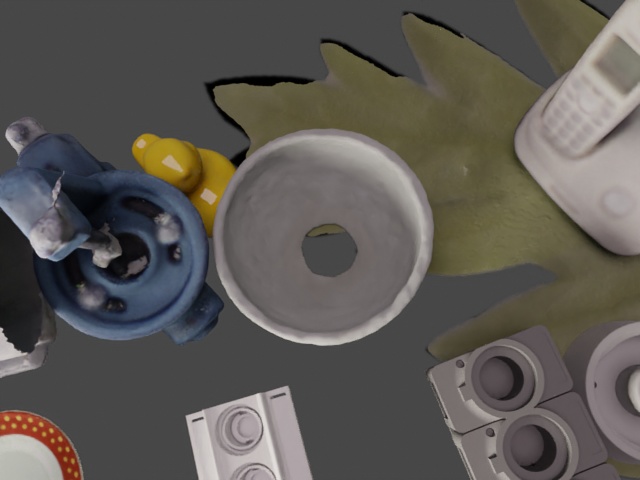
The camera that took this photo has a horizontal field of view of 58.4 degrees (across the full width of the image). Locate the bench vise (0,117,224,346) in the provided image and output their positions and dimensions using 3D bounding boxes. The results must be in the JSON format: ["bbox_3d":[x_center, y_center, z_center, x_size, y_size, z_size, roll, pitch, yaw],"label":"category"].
[{"bbox_3d":[-0.174,-0.011,0.400,0.207,0.220,0.121,28,80,11],"label":"bench vise"}]

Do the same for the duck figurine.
[{"bbox_3d":[-0.110,-0.050,0.473,0.104,0.086,0.077,36,82,12],"label":"duck figurine"}]

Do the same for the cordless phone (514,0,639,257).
[{"bbox_3d":[0.224,-0.077,0.399,0.094,0.185,0.147,-40,76,-5],"label":"cordless phone"}]

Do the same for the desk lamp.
[{"bbox_3d":[-0.272,0.046,0.397,0.203,0.213,0.118,-16,75,1],"label":"desk lamp"}]

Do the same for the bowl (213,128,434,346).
[{"bbox_3d":[0.004,0.002,0.456,0.167,0.075,0.167,-1,76,5],"label":"bowl"}]
